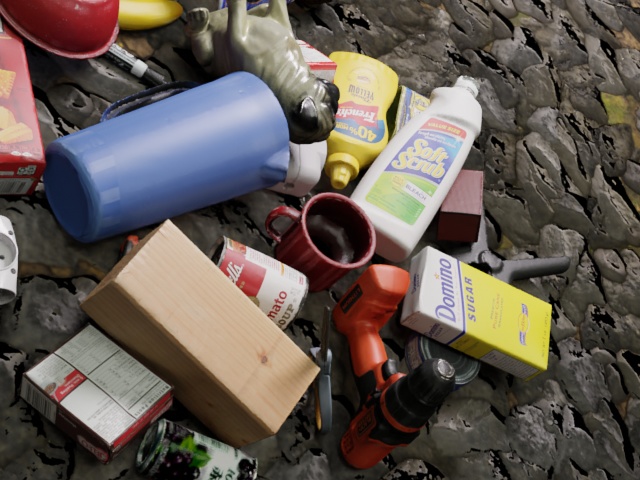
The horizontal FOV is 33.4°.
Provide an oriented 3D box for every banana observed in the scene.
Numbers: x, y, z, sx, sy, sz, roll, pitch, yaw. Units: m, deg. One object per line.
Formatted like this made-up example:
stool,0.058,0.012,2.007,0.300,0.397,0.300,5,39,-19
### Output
banana,-0.250,-0.275,1.224,0.197,0.037,0.069,14,59,-24

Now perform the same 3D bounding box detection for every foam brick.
foam brick,0.172,-0.043,1.314,0.051,0.053,0.078,5,48,6

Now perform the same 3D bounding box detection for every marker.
marker,-0.227,-0.208,1.211,0.121,0.020,0.020,32,51,-12

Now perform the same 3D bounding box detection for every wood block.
wood block,-0.114,0.093,1.016,0.206,0.090,0.090,46,53,-10

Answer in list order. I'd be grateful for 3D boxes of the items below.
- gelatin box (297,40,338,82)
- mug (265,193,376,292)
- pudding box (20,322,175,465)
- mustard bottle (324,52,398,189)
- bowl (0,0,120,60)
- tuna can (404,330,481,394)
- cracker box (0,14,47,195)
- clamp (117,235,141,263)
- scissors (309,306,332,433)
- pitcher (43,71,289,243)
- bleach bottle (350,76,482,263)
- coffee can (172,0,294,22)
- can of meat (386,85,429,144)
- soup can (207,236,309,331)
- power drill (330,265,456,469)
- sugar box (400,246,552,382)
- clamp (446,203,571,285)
gelatin box,-0.034,-0.217,1.303,0.073,0.030,0.089,-7,33,-34
mug,-0.008,0.001,1.181,0.117,0.082,0.093,27,53,-16
pudding box,-0.205,0.140,0.986,0.113,0.039,0.089,35,47,15
mustard bottle,0.037,-0.141,1.307,0.096,0.058,0.191,19,55,-10
bowl,-0.270,-0.273,1.128,0.161,0.055,0.162,25,47,-31
tuna can,0.142,0.132,1.229,0.086,0.034,0.086,15,57,-24
cracker box,-0.372,-0.151,1.053,0.163,0.072,0.214,-1,64,-33
clamp,-0.152,0.075,1.079,0.120,0.039,0.171,-5,73,-40
scissors,0.000,0.110,1.069,0.016,0.202,0.096,-6,40,-7
pitcher,-0.166,-0.090,1.118,0.242,0.149,0.145,-23,99,-35
bleach bottle,0.119,-0.100,1.279,0.102,0.068,0.250,31,68,-1
coffee can,-0.103,-0.324,1.300,0.140,0.103,0.103,-25,78,-39
can of meat,0.124,-0.138,1.361,0.084,0.058,0.102,24,53,-16
soup can,-0.072,0.047,1.124,0.102,0.069,0.068,26,53,-17
power drill,0.070,0.121,1.106,0.057,0.185,0.187,15,47,-24
sugar box,0.181,0.085,1.226,0.176,0.048,0.093,26,53,-18
clamp,0.201,0.024,1.326,0.164,0.036,0.209,45,53,12
